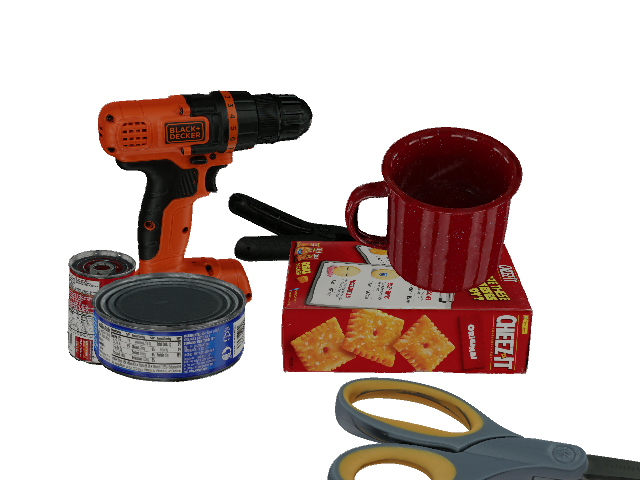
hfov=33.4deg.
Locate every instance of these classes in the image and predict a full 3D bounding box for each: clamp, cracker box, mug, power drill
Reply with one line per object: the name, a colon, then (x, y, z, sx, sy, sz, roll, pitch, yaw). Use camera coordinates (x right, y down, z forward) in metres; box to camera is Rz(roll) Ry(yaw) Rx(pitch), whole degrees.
clamp: (-0.005, 0.006, 1.177, 0.210, 0.036, 0.164, 16, 19, -6)
cracker box: (0.074, 0.060, 0.987, 0.213, 0.072, 0.164, 1, 21, 1)
mug: (0.075, -0.017, 0.732, 0.117, 0.081, 0.093, -4, 42, -4)
power drill: (-0.097, -0.037, 0.923, 0.184, 0.188, 0.057, -5, 20, -19)

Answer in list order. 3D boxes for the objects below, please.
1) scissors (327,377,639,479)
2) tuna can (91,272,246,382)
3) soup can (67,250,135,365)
scissors: (0.091, 0.105, 0.457, 0.202, 0.016, 0.096, 15, 33, 24)
tuna can: (-0.085, 0.048, 0.601, 0.086, 0.034, 0.086, 2, 18, -1)
soup can: (-0.228, 0.070, 1.108, 0.068, 0.102, 0.068, 5, 21, -2)
